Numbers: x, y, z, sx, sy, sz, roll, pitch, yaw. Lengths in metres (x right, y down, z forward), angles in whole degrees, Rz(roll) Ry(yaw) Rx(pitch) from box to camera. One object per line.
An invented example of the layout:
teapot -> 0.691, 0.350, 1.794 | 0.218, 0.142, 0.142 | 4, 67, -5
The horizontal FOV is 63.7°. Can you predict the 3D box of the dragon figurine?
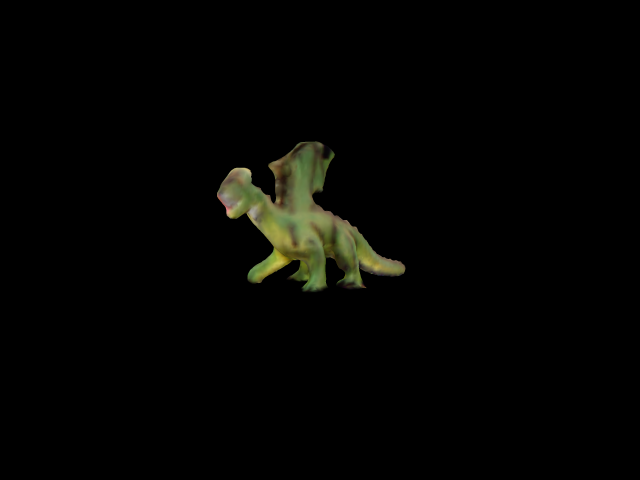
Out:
dragon figurine -> 0.003, -0.043, 0.850 | 0.411, 0.243, 0.122 | -2, 2, -43
